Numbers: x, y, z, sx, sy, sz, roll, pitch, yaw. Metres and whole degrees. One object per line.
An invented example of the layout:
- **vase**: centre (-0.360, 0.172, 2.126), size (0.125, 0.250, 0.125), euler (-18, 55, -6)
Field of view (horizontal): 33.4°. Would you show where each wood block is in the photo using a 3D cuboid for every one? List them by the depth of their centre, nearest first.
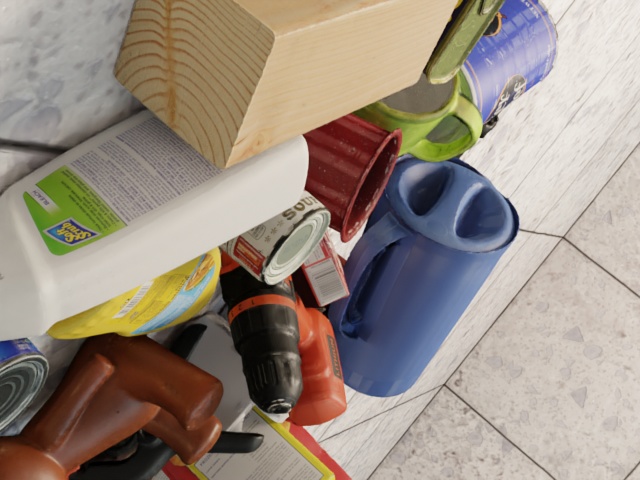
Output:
- **wood block**: centre (-0.010, -0.129, 0.634), size (0.205, 0.090, 0.091), euler (-30, 155, -48)

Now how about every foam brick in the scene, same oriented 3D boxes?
- **foam brick**: centre (-0.005, 0.051, 1.118), size (0.078, 0.051, 0.052), euler (-55, 161, 17)

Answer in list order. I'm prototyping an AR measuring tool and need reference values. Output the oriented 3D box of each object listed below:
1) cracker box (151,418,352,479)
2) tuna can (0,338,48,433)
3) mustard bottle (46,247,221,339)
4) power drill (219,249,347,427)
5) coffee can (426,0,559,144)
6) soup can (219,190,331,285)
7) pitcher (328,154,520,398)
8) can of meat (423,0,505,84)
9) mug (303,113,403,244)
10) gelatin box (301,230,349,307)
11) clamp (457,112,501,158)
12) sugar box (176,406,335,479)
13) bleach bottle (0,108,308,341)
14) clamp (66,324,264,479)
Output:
- **cracker box**: centre (-0.069, 0.260, 1.119), size (0.163, 0.214, 0.072), euler (-33, 163, -43)
- **tuna can**: centre (-0.217, 0.095, 0.686), size (0.086, 0.034, 0.086), euler (-44, 162, -18)
- **mustard bottle**: centre (-0.119, 0.026, 0.747), size (0.096, 0.058, 0.191), euler (-48, 164, 8)
- **power drill**: centre (-0.027, 0.082, 0.861), size (0.057, 0.184, 0.187), euler (-15, 146, 6)
- **coffee can**: centre (0.126, -0.151, 0.921), size (0.140, 0.103, 0.103), euler (-37, 159, -38)
- **soup can**: centre (-0.052, -0.026, 0.732), size (0.068, 0.102, 0.068), euler (-44, 162, -18)
- **pitcher**: centre (0.078, 0.046, 1.036), size (0.145, 0.149, 0.243), euler (-84, -167, -48)
- **can of meat**: centre (0.081, -0.179, 0.773), size (0.102, 0.084, 0.057), euler (-57, 162, 24)
- **mug**: centre (0.007, -0.058, 0.796), size (0.093, 0.081, 0.117), euler (-65, 168, 13)
- **gelatin box**: centre (-0.006, 0.001, 0.896), size (0.030, 0.089, 0.073), euler (-22, -161, 3)
- **clamp**: centre (0.177, -0.136, 1.169), size (0.164, 0.036, 0.210), euler (-45, 173, -33)
- **sugar box**: centre (-0.080, 0.207, 1.044), size (0.093, 0.176, 0.048), euler (-45, 160, -14)
- **bleach bottle**: centre (-0.127, -0.015, 0.600), size (0.250, 0.103, 0.068), euler (-29, 145, -36)
- **clamp**: centre (-0.145, 0.149, 0.914), size (0.171, 0.120, 0.039), euler (-19, 171, -7)
